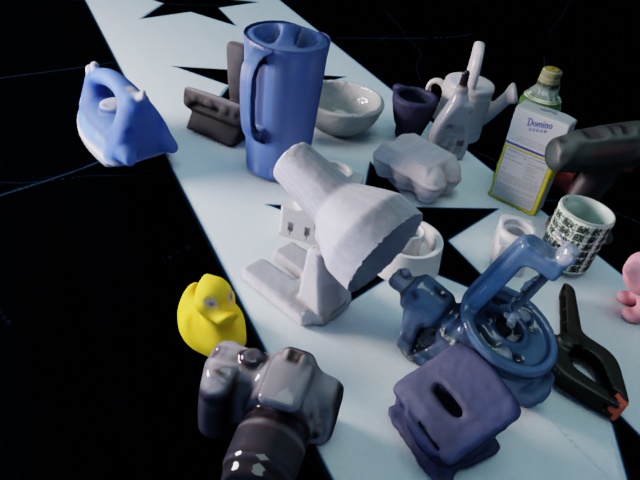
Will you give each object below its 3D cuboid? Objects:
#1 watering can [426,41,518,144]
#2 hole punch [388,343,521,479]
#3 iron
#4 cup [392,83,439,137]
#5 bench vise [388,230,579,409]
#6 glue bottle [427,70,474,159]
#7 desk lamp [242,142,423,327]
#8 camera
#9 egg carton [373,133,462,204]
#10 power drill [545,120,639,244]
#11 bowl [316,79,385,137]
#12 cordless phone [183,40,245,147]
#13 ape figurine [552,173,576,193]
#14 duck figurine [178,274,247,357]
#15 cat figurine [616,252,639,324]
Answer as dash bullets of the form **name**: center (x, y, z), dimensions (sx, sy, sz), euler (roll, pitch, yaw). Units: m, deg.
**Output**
- **watering can**: center (0.305, -0.300, 1.150), dimensions (0.173, 0.194, 0.101), euler (1, 38, -9)
- **hole punch**: center (0.136, 0.177, 0.592), dimensions (0.101, 0.091, 0.108), euler (-14, 43, -26)
- **iron**: center (-0.351, -0.229, 0.971), dimensions (0.119, 0.141, 0.257), euler (-27, 50, -37)
- **cup**: center (0.174, -0.253, 1.145), dimensions (0.092, 0.095, 0.117), euler (-14, 43, -27)
- **bench vise**: center (0.175, 0.074, 0.626), dimensions (0.207, 0.220, 0.121), euler (14, 38, 7)
- **glue bottle**: center (0.253, -0.234, 1.073), dimensions (0.078, 0.173, 0.037), euler (3, 38, -7)
- **desk lamp**: center (0.006, 0.002, 0.689), dimensions (0.202, 0.213, 0.118), euler (33, 44, 28)
- **camera**: center (-0.058, 0.173, 0.551), dimensions (0.143, 0.101, 0.137), euler (14, 38, 7)
- **egg carton**: center (0.171, -0.129, 1.007), dimensions (0.150, 0.069, 0.107), euler (36, 45, 30)
- **power drill**: center (0.455, -0.095, 0.907), dimensions (0.230, 0.208, 0.075), euler (1, 38, -10)
- **bowl**: center (0.040, -0.251, 1.132), dimensions (0.167, 0.075, 0.167), euler (6, 38, -4)
- **cordless phone**: center (-0.174, -0.278, 1.034), dimensions (0.147, 0.185, 0.094), euler (20, 39, 15)
- **ape figurine**: center (0.459, -0.144, 1.065), dimensions (0.078, 0.092, 0.076), euler (-24, 48, -35)
- **duck figurine**: center (-0.127, 0.077, 0.671), dimensions (0.078, 0.086, 0.104), euler (-20, 46, -32)
- **cat figurine**: center (0.467, 0.061, 0.785), dimensions (0.127, 0.118, 0.067), euler (14, 38, 7)
